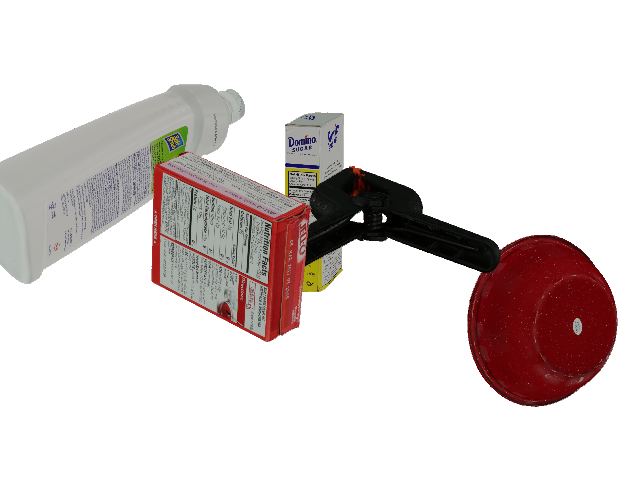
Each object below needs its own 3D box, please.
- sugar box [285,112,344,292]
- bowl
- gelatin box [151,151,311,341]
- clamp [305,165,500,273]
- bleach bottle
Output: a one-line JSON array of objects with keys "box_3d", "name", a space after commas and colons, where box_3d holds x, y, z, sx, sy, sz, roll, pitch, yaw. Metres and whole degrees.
[{"box_3d": [-0.007, -0.042, 1.119, 0.048, 0.176, 0.093, 2, 14, 16], "name": "sugar box"}, {"box_3d": [0.216, 0.076, 0.975, 0.161, 0.162, 0.055, 0, 1, -25], "name": "bowl"}, {"box_3d": [-0.049, 0.002, 0.564, 0.089, 0.073, 0.030, 24, 34, 30], "name": "gelatin box"}, {"box_3d": [0.052, -0.017, 0.864, 0.164, 0.036, 0.210, 4, 19, -1], "name": "clamp"}, {"box_3d": [-0.165, -0.064, 0.910, 0.068, 0.103, 0.250, 39, 51, 24], "name": "bleach bottle"}]
